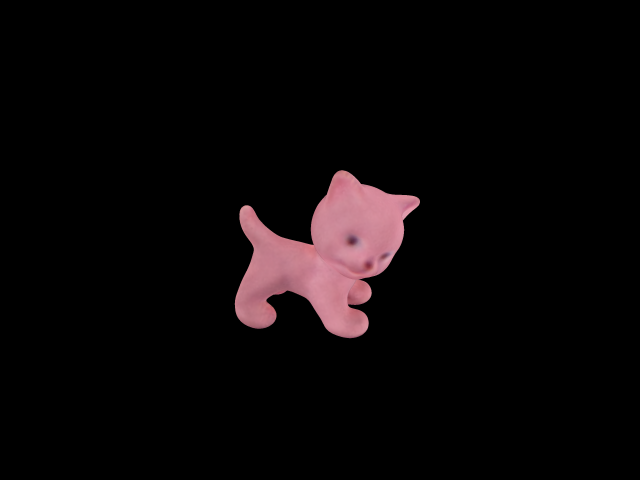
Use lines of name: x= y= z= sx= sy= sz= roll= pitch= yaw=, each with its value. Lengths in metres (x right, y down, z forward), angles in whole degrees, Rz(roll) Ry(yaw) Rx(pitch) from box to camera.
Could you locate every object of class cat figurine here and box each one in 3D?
cat figurine: x=0.004 y=0.001 z=0.400 sx=0.127 sy=0.118 sz=0.067 roll=4 pitch=30 yaw=7
